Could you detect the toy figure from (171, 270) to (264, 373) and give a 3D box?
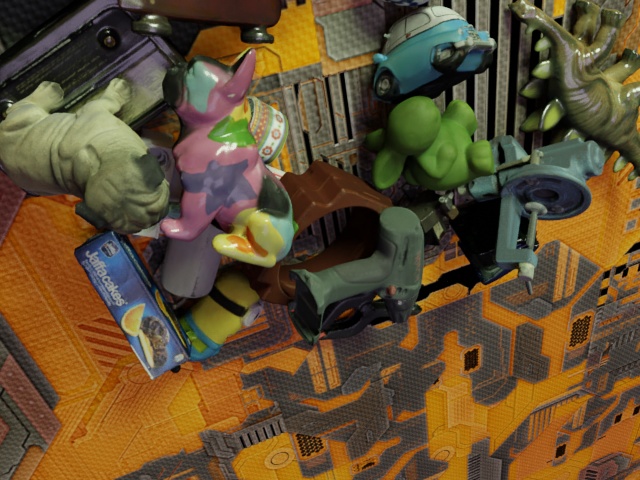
[{"bbox_3d":[-0.165,0.121,0.810,0.180,0.082,0.089,-37,124,7],"label":"toy figure"}]

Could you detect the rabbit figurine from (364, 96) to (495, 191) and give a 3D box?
[{"bbox_3d":[0.136,-0.140,0.736,0.159,0.121,0.170,-20,155,28],"label":"rabbit figurine"}]

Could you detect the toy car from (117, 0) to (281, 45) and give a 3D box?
[{"bbox_3d":[-0.122,-0.255,0.564,0.202,0.053,0.089,-17,117,-43],"label":"toy car"}]

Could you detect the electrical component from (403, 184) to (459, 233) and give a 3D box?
[{"bbox_3d":[0.161,-0.056,0.821,0.078,0.102,0.045,-34,124,-11],"label":"electrical component"}]

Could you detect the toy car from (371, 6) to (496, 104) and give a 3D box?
[{"bbox_3d":[0.132,-0.238,0.677,0.109,0.162,0.103,-14,88,-36],"label":"toy car"}]

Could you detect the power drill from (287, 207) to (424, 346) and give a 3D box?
[{"bbox_3d":[0.060,0.072,0.758,0.207,0.086,0.231,-16,135,-21],"label":"power drill"}]

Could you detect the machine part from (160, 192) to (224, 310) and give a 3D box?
[{"bbox_3d":[-0.163,-0.009,0.728,0.079,0.079,0.243,6,118,-26],"label":"machine part"}]

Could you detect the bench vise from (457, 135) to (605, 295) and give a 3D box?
[{"bbox_3d":[0.286,-0.051,0.777,0.128,0.224,0.240,42,55,-43],"label":"bench vise"}]

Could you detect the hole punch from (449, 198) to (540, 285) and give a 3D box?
[{"bbox_3d":[0.288,-0.001,0.888,0.116,0.142,0.092,-21,131,4],"label":"hole punch"}]

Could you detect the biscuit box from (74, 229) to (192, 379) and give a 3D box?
[{"bbox_3d":[-0.246,0.082,0.718,0.059,0.063,0.202,-29,104,-4],"label":"biscuit box"}]

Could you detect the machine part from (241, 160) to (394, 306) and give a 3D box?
[{"bbox_3d":[-0.002,-0.002,0.766,0.201,0.087,0.201,16,116,-47],"label":"machine part"}]

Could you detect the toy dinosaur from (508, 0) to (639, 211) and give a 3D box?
[{"bbox_3d":[0.434,-0.203,0.837,0.471,0.105,0.198,31,114,-25],"label":"toy dinosaur"}]

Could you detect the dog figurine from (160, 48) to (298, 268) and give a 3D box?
[{"bbox_3d":[-0.090,-0.096,0.593,0.191,0.108,0.219,18,108,-13],"label":"dog figurine"}]

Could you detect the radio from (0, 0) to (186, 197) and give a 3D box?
[{"bbox_3d":[-0.266,-0.165,0.586,0.229,0.073,0.131,-35,128,1],"label":"radio"}]

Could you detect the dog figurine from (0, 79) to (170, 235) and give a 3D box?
[{"bbox_3d":[-0.233,-0.065,0.501,0.172,0.191,0.121,-22,127,-5],"label":"dog figurine"}]

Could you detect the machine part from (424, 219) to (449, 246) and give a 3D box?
[{"bbox_3d":[0.155,0.003,0.871,0.139,0.039,0.084,-49,131,-16],"label":"machine part"}]
